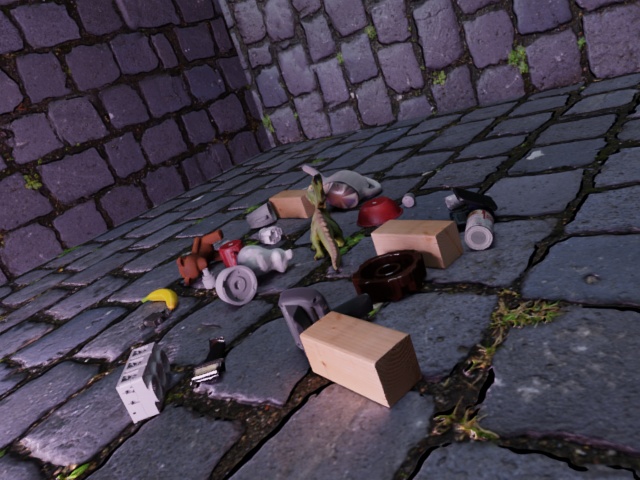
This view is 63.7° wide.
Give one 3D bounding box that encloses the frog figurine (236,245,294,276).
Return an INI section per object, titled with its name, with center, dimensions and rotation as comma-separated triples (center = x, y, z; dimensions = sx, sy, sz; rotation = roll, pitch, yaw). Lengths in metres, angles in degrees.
[frog figurine]
center = -0.162, 0.056, 1.524
dimensions = 0.159, 0.123, 0.137
rotation = -30, -2, 5

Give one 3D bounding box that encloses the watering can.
[watering can]
center = 0.061, -0.215, 1.997
dimensions = 0.348, 0.102, 0.228
rotation = 13, 30, 16

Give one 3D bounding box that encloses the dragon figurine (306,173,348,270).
[dragon figurine]
center = 0.005, -0.078, 1.557
dimensions = 0.122, 0.240, 0.415
rotation = -16, 16, -4
